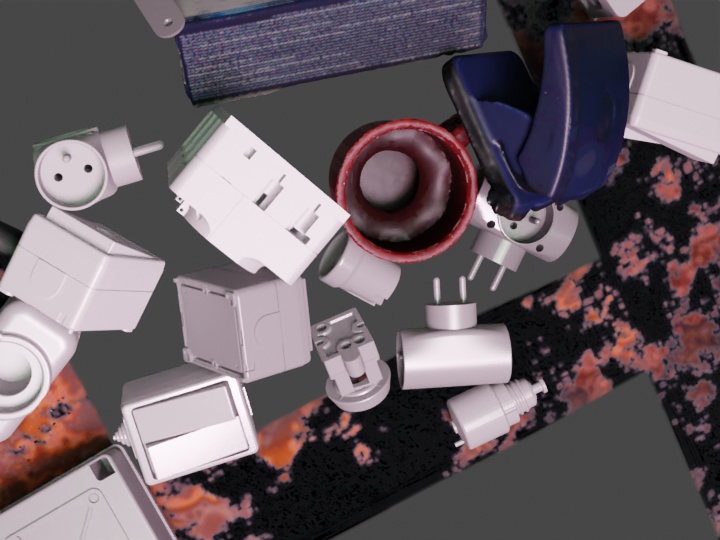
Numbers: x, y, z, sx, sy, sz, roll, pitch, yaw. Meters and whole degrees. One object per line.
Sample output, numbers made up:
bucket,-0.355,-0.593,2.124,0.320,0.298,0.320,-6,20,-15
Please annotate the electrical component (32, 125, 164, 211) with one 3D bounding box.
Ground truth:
electrical component,-0.164,-0.070,0.689,0.079,0.077,0.044,-17,103,-7

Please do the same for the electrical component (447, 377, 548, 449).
electrical component,0.100,0.101,0.791,0.078,0.040,0.040,-25,105,-5

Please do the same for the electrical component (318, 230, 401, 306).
electrical component,0.000,0.000,0.753,0.046,0.040,0.040,31,95,-20

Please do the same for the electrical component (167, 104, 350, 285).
electrical component,-0.071,-0.048,0.672,0.089,0.150,0.061,40,92,-15

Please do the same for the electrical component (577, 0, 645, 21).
electrical component,0.158,-0.254,0.718,0.089,0.061,0.150,-40,105,0

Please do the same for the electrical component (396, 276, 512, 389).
electrical component,0.066,0.044,0.772,0.077,0.043,0.079,-3,93,-5

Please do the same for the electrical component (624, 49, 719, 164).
electrical component,0.227,-0.113,0.759,0.096,0.061,0.061,15,98,-13

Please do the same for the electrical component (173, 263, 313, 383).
electrical component,-0.080,0.031,0.724,0.061,0.096,0.061,-15,105,-36

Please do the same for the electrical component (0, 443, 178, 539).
electrical component,-0.188,0.193,0.736,0.109,0.056,0.108,-30,89,-3

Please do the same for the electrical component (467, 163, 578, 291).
electrical component,0.103,-0.024,0.763,0.077,0.044,0.079,25,93,-14

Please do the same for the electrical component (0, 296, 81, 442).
electrical component,-0.232,0.063,0.713,0.054,0.059,0.095,38,93,-15

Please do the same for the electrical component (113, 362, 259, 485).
electrical component,-0.123,0.104,0.740,0.096,0.061,0.061,-17,104,-7

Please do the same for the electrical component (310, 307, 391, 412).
electrical component,-0.006,0.066,0.756,0.048,0.066,0.055,-23,124,-5

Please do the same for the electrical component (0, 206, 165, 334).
electrical component,-0.173,0.000,0.697,0.062,0.096,0.061,29,96,15
